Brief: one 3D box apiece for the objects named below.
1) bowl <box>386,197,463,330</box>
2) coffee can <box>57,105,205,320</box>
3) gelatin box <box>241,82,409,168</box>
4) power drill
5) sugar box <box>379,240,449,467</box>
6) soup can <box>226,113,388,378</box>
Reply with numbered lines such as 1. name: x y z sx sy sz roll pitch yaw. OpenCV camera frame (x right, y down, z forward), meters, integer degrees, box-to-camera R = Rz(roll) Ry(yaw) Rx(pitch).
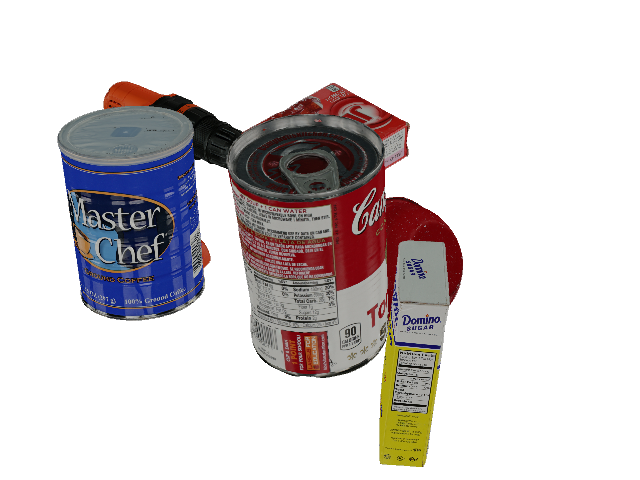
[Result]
1. bowl: 0.113 0.026 1.221 0.161 0.162 0.055 0 -7 -41
2. coffee can: -0.147 -0.023 0.844 0.103 0.140 0.103 -1 29 0
3. gelatin box: 0.004 -0.065 0.713 0.089 0.030 0.073 -32 49 -30
4. power drill: -0.150 -0.059 1.113 0.185 0.188 0.057 26 35 30
5. sugar box: 0.077 0.097 0.904 0.048 0.176 0.093 2 32 2
6. soup can: -0.004 0.004 0.483 0.068 0.102 0.068 -3 35 2
